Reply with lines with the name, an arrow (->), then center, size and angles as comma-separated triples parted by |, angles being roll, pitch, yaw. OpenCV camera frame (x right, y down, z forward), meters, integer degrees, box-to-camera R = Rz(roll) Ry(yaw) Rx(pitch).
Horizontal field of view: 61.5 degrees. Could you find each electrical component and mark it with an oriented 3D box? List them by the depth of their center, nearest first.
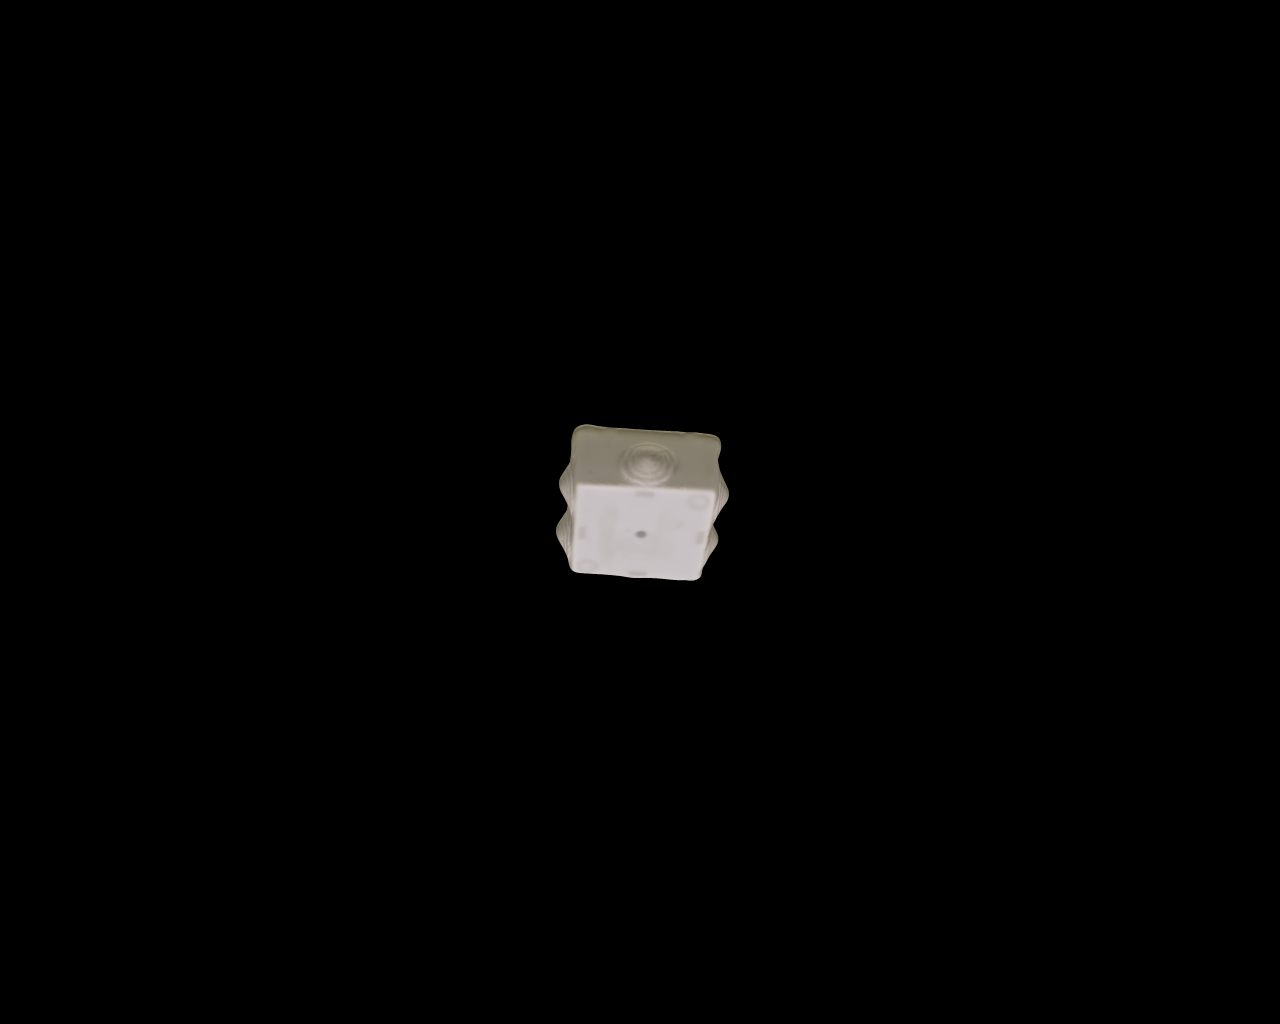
electrical component -> 0.001, -0.003, 0.650 | 0.100, 0.048, 0.099 | 4, -43, -4
